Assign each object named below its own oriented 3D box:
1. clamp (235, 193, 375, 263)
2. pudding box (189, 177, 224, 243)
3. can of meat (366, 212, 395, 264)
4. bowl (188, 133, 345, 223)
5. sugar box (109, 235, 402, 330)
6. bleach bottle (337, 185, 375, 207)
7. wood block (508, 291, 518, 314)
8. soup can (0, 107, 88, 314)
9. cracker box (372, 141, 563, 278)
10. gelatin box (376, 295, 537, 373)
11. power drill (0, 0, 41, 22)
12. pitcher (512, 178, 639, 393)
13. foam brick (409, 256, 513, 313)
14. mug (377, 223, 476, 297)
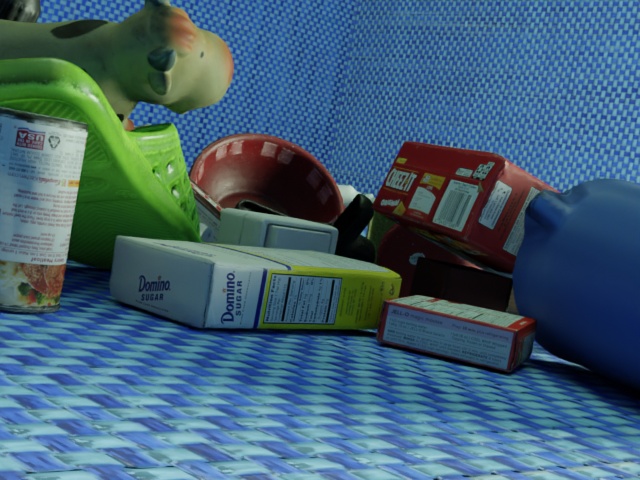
[{"bbox_3d":[-0.006,0.001,0.950,0.120,0.039,0.171,7,-23,11],"label":"clamp"},{"bbox_3d":[-0.101,-0.016,0.936,0.113,0.039,0.090,40,2,-2],"label":"pudding box"},{"bbox_3d":[0.082,0.001,1.099,0.057,0.102,0.083,11,5,18],"label":"can of meat"},{"bbox_3d":[-0.059,-0.027,1.056,0.162,0.162,0.055,9,-35,-17],"label":"bowl"},{"bbox_3d":[-0.037,0.029,0.683,0.093,0.048,0.175,13,7,42],"label":"sugar box"},{"bbox_3d":[-0.057,-0.034,1.169,0.251,0.068,0.102,0,2,11],"label":"bleach bottle"},{"bbox_3d":[0.222,0.033,1.081,0.206,0.091,0.090,13,4,37],"label":"wood block"},{"bbox_3d":[-0.165,-0.018,0.567,0.068,0.102,0.068,10,3,-1],"label":"soup can"},{"bbox_3d":[0.169,0.002,0.831,0.213,0.072,0.164,26,-1,-22],"label":"cracker box"},{"bbox_3d":[0.089,0.059,0.687,0.089,0.030,0.073,11,4,20],"label":"gelatin box"},{"bbox_3d":[-0.212,-0.084,0.831,0.187,0.184,0.057,32,16,-5],"label":"power drill"},{"bbox_3d":[0.230,0.046,0.638,0.149,0.145,0.243,-3,10,-13],"label":"pitcher"},{"bbox_3d":[0.103,0.045,0.800,0.053,0.051,0.078,10,3,-13],"label":"foam brick"},{"bbox_3d":[0.110,0.026,0.975,0.117,0.093,0.081,49,22,15],"label":"mug"}]
